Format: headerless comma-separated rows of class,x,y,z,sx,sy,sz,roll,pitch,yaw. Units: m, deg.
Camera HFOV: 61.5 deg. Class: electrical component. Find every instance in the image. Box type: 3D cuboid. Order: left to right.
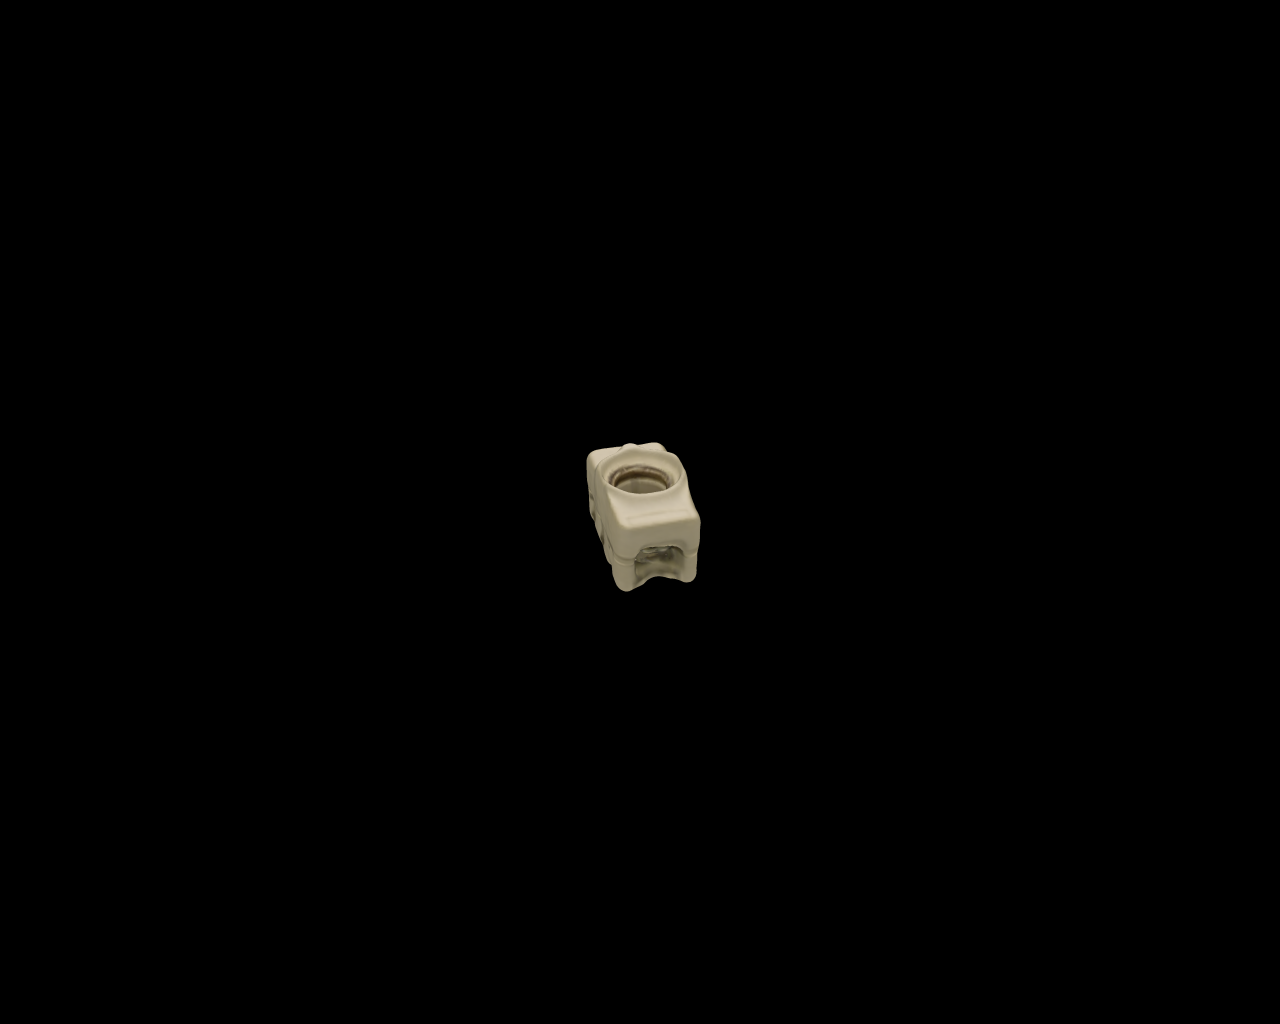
electrical component,0.001,-0.003,0.650,0.050,0.055,0.090,-8,36,-11
